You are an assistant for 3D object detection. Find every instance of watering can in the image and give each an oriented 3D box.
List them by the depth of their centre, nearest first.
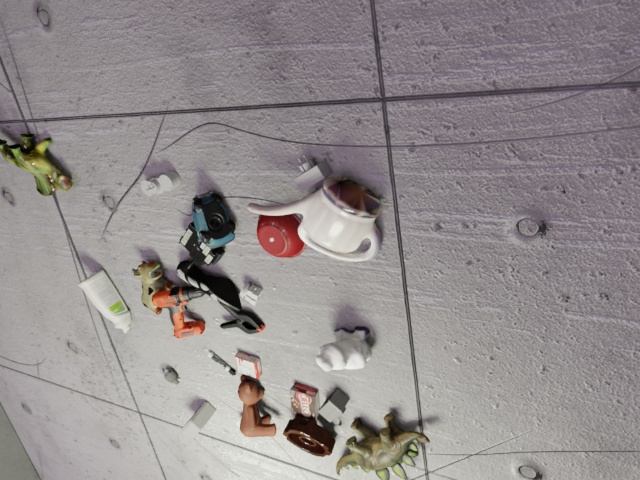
[{"bbox_3d":[0.004,-0.064,1.265,0.347,0.219,0.106,26,40,-5],"label":"watering can"}]

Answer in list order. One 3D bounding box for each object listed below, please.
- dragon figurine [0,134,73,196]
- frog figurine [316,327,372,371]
[{"bbox_3d":[-1.022,-0.252,1.811,0.412,0.237,0.124,14,40,26],"label":"dragon figurine"},{"bbox_3d":[0.065,0.322,1.422,0.138,0.120,0.162,10,33,26],"label":"frog figurine"}]
